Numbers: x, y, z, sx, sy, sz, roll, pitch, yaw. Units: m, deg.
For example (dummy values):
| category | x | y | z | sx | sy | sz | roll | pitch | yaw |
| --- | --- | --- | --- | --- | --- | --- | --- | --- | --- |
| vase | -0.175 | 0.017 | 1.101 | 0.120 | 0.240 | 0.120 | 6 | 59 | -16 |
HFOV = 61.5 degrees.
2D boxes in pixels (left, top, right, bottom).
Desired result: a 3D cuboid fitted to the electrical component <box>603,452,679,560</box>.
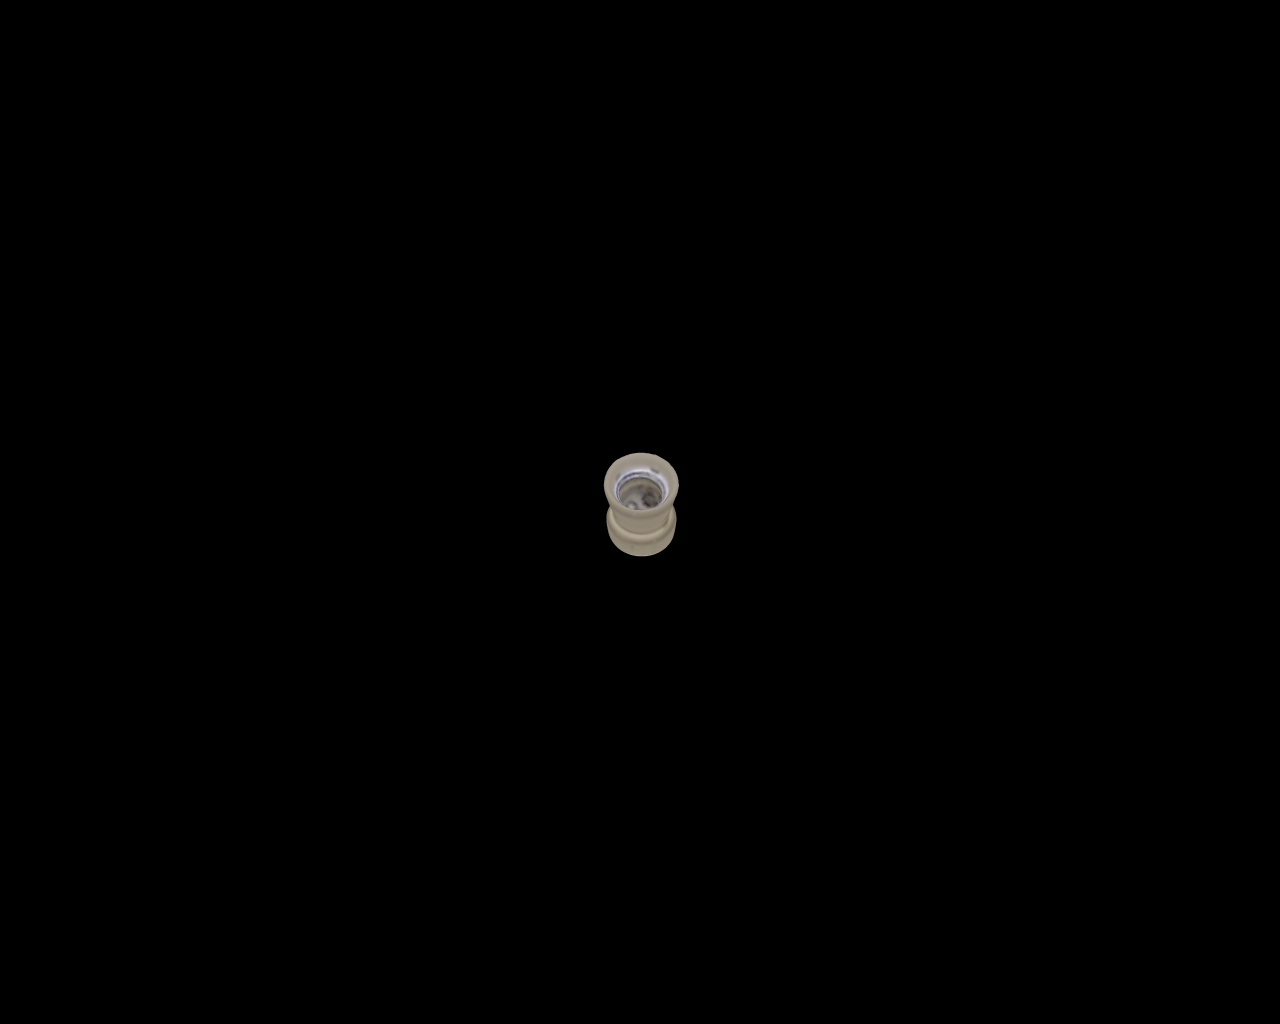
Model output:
| category | x | y | z | sx | sy | sz | roll | pitch | yaw |
| --- | --- | --- | --- | --- | --- | --- | --- | --- | --- |
| electrical component | 0.001 | -0.003 | 0.650 | 0.045 | 0.045 | 0.055 | 0 | -34 | 0 |
